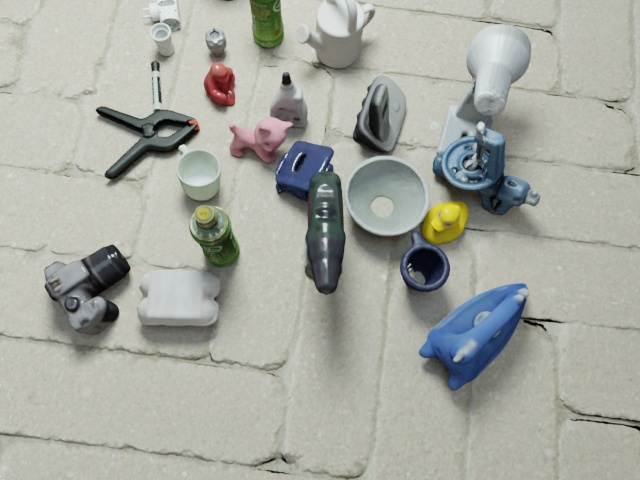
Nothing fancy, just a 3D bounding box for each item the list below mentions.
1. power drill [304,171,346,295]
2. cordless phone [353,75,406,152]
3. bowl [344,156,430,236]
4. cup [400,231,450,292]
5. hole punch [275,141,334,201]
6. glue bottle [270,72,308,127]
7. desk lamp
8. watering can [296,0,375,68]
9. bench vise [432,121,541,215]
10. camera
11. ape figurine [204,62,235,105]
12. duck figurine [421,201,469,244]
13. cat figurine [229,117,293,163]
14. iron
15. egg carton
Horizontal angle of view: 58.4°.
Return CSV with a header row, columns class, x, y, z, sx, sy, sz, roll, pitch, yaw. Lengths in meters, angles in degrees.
class,x,y,z,sx,sy,sz,roll,pitch,yaw
power drill,0.009,0.004,1.034,0.075,0.208,0.229,-1,73,-2
cordless phone,0.127,-0.272,1.133,0.094,0.185,0.148,16,73,3
bowl,0.129,-0.077,1.133,0.167,0.075,0.167,1,73,-2
cup,0.188,0.048,1.087,0.092,0.095,0.118,-13,74,-6
hole punch,-0.032,-0.140,1.137,0.101,0.091,0.109,24,74,5
glue bottle,-0.063,-0.281,1.134,0.078,0.173,0.037,8,73,1
desk lamp,0.324,-0.282,1.129,0.118,0.213,0.203,17,74,3
watering can,0.036,-0.445,1.176,0.101,0.194,0.173,38,76,9
bench vise,0.330,-0.146,1.085,0.207,0.220,0.121,14,73,2
camera,-0.416,0.079,1.052,0.137,0.101,0.143,-35,78,-11
ape figurine,-0.207,-0.332,1.187,0.076,0.092,0.078,32,75,7
duck figurine,0.252,-0.044,1.121,0.105,0.086,0.077,-37,78,-12
cat figurine,-0.120,-0.210,1.140,0.127,0.118,0.067,9,73,1
iron,0.307,0.149,1.037,0.258,0.141,0.118,-41,79,-13
egg carton,-0.261,0.108,1.065,0.150,0.069,0.107,0,73,-2
